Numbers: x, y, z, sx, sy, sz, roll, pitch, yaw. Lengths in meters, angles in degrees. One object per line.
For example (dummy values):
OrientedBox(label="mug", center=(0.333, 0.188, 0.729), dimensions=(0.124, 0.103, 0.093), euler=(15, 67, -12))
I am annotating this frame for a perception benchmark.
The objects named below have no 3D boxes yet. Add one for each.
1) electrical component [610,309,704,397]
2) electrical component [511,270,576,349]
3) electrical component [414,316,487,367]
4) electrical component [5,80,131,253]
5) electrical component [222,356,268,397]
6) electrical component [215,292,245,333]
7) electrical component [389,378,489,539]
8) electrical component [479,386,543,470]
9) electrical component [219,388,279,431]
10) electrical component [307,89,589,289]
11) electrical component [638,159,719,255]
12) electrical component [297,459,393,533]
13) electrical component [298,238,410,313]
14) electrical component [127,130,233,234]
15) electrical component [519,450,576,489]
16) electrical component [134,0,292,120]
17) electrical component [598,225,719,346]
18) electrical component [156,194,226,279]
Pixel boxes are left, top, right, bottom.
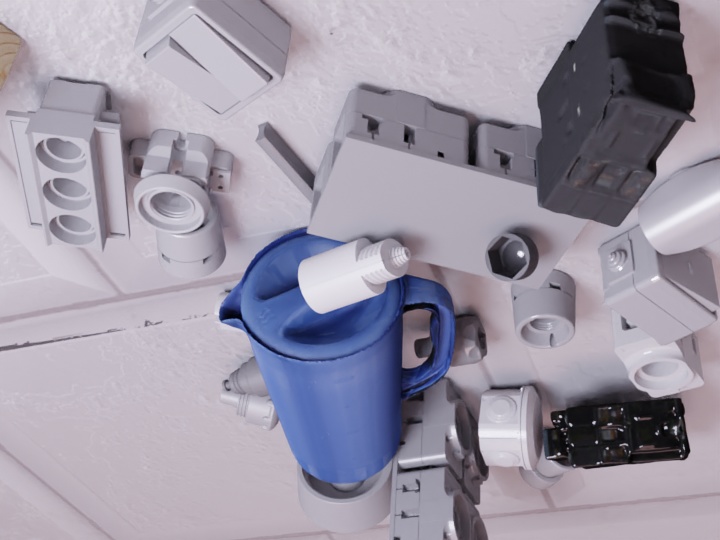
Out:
OrientedBox(label="electrical component", center=(0.260, 0.069, 0.938), dimensions=(0.050, 0.055, 0.089), euler=(-20, 135, 28))
OrientedBox(label="electrical component", center=(0.156, 0.034, 0.913), dimensions=(0.055, 0.047, 0.055), euler=(3, 142, 2))
OrientedBox(label="electrical component", center=(0.080, 0.066, 0.964), dimensions=(0.062, 0.043, 0.043), euler=(-12, 139, 22))
OrientedBox(label="electrical component", center=(-0.211, -0.077, 0.800), dimensions=(0.079, 0.063, 0.121), euler=(7, 142, -3))
OrientedBox(label="electrical component", center=(-0.098, 0.102, 1.032), dimensions=(0.078, 0.040, 0.040), euler=(-18, 136, 26))
OrientedBox(label="electrical component", center=(-0.102, 0.038, 0.954), dimensions=(0.046, 0.040, 0.040), euler=(4, 142, 11))
OrientedBox(label="electrical component", center=(0.079, 0.210, 1.030), dimensions=(0.060, 0.186, 0.105), euler=(-12, 138, 20))
OrientedBox(label="electrical component", center=(0.147, 0.152, 1.037), dimensions=(0.051, 0.080, 0.080), euler=(-2, 141, 18))
OrientedBox(label="electrical component", center=(-0.107, 0.130, 1.066), dimensions=(0.062, 0.048, 0.048), euler=(14, 141, 0))
OrientedBox(label="electrical component", center=(0.066, -0.060, 0.794), dimensions=(0.186, 0.060, 0.105), euler=(14, 141, -11))
OrientedBox(label="electrical component", center=(0.265, -0.039, 0.811), dimensions=(0.079, 0.044, 0.077), euler=(32, 134, -30))
OrientedBox(label="electrical component", center=(-0.014, 0.207, 1.105), dimensions=(0.108, 0.108, 0.060), euler=(-1, 135, 7))
OrientedBox(label="electrical component", center=(0.000, 0.000, 0.790), dimensions=(0.081, 0.043, 0.043), euler=(-20, 135, 27))
OrientedBox(label="electrical component", center=(-0.139, -0.065, 0.813), dimensions=(0.078, 0.057, 0.058), euler=(8, 141, -4))
OrientedBox(label="electrical component", center=(0.196, 0.198, 1.116), dimensions=(0.045, 0.045, 0.055), euler=(18, 140, -16))
OrientedBox(label="electrical component", center=(-0.100, -0.151, 0.698), dimensions=(0.062, 0.061, 0.096), euler=(-28, 131, 34))
OrientedBox(label="electrical component", center=(0.236, 0.006, 0.857), dimensions=(0.096, 0.061, 0.061), euler=(32, 134, -30))
OrientedBox(label="electrical component", center=(-0.137, -0.029, 0.862), dimensions=(0.055, 0.055, 0.047), euler=(3, 138, 2))
